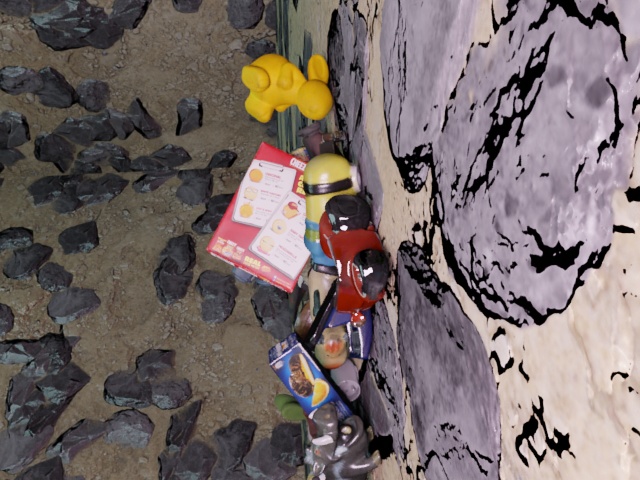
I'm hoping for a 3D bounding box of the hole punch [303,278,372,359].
[{"bbox_3d":[0.040,0.120,0.812,0.142,0.092,0.115,107,-174,-78],"label":"hole punch"}]

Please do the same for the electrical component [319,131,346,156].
[{"bbox_3d":[0.029,-0.130,0.888,0.078,0.045,0.102,47,-148,-53],"label":"electrical component"}]

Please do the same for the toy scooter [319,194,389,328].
[{"bbox_3d":[0.044,0.035,0.706,0.184,0.075,0.135,-109,15,-50],"label":"toy scooter"}]

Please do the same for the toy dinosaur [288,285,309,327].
[{"bbox_3d":[-0.075,0.068,1.635,0.192,0.131,0.405,104,155,-71],"label":"toy dinosaur"}]

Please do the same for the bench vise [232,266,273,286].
[{"bbox_3d":[-0.079,0.013,1.162,0.240,0.129,0.223,38,-109,-45],"label":"bench vise"}]

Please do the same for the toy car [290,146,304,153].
[{"bbox_3d":[-0.064,-0.171,1.425,0.109,0.103,0.161,-104,14,-63],"label":"toy car"}]

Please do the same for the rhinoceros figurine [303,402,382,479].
[{"bbox_3d":[0.032,0.319,0.798,0.073,0.112,0.190,-101,1,-61],"label":"rhinoceros figurine"}]

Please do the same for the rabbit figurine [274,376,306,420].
[{"bbox_3d":[-0.022,0.355,1.232,0.121,0.159,0.170,-179,71,-74],"label":"rabbit figurine"}]

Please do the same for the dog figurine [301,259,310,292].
[{"bbox_3d":[-0.006,-0.003,1.100,0.172,0.121,0.190,-54,-38,-25],"label":"dog figurine"}]

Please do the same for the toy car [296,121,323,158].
[{"bbox_3d":[-0.005,-0.190,1.082,0.089,0.053,0.202,63,179,-11],"label":"toy car"}]

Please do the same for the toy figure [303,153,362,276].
[{"bbox_3d":[0.014,-0.038,0.801,0.082,0.089,0.180,25,113,45],"label":"toy figure"}]

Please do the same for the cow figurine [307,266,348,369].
[{"bbox_3d":[0.019,0.128,0.950,0.127,0.086,0.195,93,174,-74],"label":"cow figurine"}]

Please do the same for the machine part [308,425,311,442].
[{"bbox_3d":[0.010,0.352,1.149,0.079,0.079,0.243,-110,18,-69],"label":"machine part"}]

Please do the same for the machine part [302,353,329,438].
[{"bbox_3d":[0.010,0.299,1.001,0.179,0.056,0.179,-18,-89,-80],"label":"machine part"}]

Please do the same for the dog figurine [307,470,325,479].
[{"bbox_3d":[0.026,0.491,0.978,0.219,0.108,0.191,100,165,-75],"label":"dog figurine"}]

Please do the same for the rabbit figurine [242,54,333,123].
[{"bbox_3d":[-0.044,-0.286,1.047,0.162,0.173,0.121,-41,-31,-37],"label":"rabbit figurine"}]

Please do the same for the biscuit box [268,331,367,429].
[{"bbox_3d":[-0.002,0.246,0.860,0.202,0.059,0.063,54,178,-10],"label":"biscuit box"}]

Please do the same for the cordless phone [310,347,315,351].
[{"bbox_3d":[-0.003,0.159,1.211,0.146,0.089,0.184,160,123,-84],"label":"cordless phone"}]
